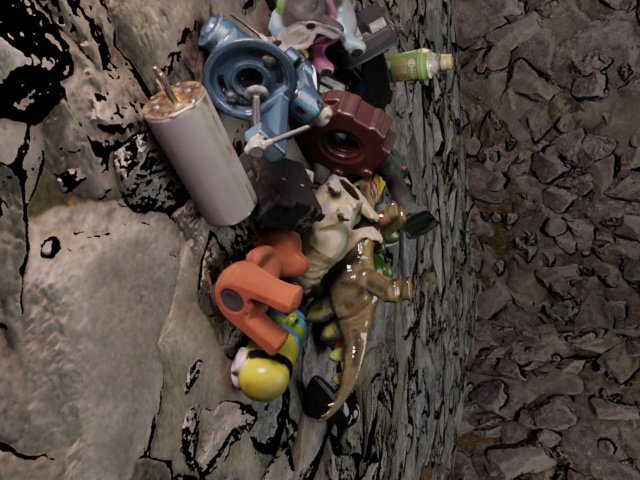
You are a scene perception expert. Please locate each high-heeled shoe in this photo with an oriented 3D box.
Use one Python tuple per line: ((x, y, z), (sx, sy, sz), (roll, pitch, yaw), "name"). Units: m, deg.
((0.034, 0.305, 1.071), (0.145, 0.086, 0.248), (-68, 154, -47), "high-heeled shoe")

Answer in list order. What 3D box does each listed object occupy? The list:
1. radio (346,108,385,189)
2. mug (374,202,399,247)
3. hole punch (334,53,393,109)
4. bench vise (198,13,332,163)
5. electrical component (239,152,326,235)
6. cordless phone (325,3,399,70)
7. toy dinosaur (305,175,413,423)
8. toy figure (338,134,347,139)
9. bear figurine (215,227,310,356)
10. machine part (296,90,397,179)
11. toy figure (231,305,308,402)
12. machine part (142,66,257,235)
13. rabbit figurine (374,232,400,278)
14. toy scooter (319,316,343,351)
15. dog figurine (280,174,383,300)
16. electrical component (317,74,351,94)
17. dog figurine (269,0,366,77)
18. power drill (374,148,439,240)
((0.091, -0.214, 1.196), (0.230, 0.073, 0.130), (-60, 144, -46), "radio")
((0.138, -0.035, 1.313), (0.109, 0.081, 0.107), (-21, 99, -61), "mug")
((0.090, -0.323, 1.135), (0.142, 0.092, 0.115), (-51, 131, -50), "hole punch")
((-0.067, -0.180, 0.709), (0.223, 0.129, 0.241), (44, 30, -42), "bench vise")
((-0.063, -0.080, 0.776), (0.115, 0.058, 0.134), (14, 42, -54), "electrical component")
((0.063, -0.394, 1.105), (0.088, 0.146, 0.184), (59, -13, -11), "cordless phone")
((0.062, 0.080, 0.962), (0.105, 0.199, 0.471), (38, 50, -56), "toy dinosaur")
((0.028, -0.252, 1.069), (0.064, 0.058, 0.154), (136, -39, -72), "toy figure")
((-0.062, 0.052, 0.784), (0.196, 0.132, 0.120), (-42, 157, -55), "bear figurine")
((0.044, -0.182, 0.956), (0.179, 0.180, 0.056), (61, 40, -49), "machine part")
((-0.066, 0.162, 0.812), (0.180, 0.089, 0.082), (-51, 130, -52), "toy figure")
((-0.140, -0.099, 0.649), (0.242, 0.079, 0.079), (67, 33, -43), "machine part")
((0.072, 0.014, 1.079), (0.121, 0.159, 0.170), (-38, 114, -50), "rabbit figurine")
((0.049, 0.200, 1.108), (0.184, 0.075, 0.135), (-16, 106, -71), "toy scooter")
((-0.004, -0.004, 0.916), (0.121, 0.190, 0.172), (39, 26, -20), "dog figurine")
((-0.003, -0.276, 0.991), (0.119, 0.048, 0.075), (13, 73, -29), "electrical component")
((-0.005, -0.401, 0.918), (0.191, 0.108, 0.219), (17, 57, -40), "dog figurine")
((0.171, -0.109, 1.117), (0.232, 0.086, 0.207), (28, 41, -58), "power drill")
